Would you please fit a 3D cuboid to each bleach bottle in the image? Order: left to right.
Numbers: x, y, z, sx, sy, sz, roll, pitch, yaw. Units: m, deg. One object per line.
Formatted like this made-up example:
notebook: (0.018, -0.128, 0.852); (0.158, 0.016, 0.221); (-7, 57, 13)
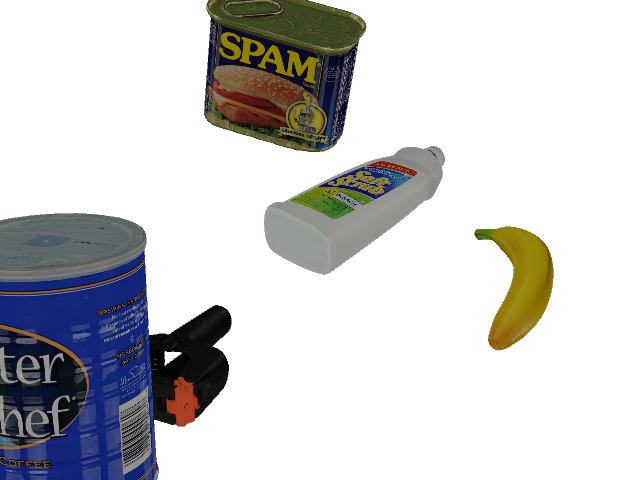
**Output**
bleach bottle: (0.055, -0.052, 1.242); (0.103, 0.068, 0.250); (25, 42, 33)

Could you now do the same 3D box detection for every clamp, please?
clamp: (-0.115, 0.087, 0.791); (0.164, 0.036, 0.210); (-9, 13, -26)

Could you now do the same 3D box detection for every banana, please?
banana: (0.188, 0.037, 1.013); (0.070, 0.037, 0.197); (-25, 25, 17)

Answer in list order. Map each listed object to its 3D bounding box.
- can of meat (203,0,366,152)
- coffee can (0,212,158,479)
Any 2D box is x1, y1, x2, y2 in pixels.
can of meat: (-0.027, -0.114, 0.715); (0.102, 0.084, 0.057); (18, 39, 11)
coffee can: (-0.141, 0.065, 0.571); (0.103, 0.140, 0.103); (-1, 16, 0)
